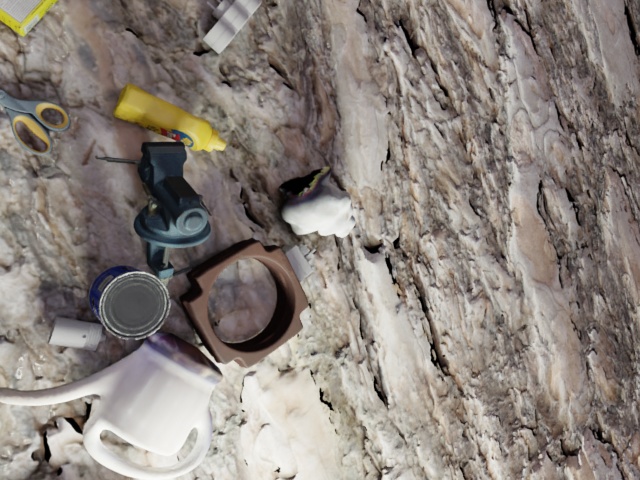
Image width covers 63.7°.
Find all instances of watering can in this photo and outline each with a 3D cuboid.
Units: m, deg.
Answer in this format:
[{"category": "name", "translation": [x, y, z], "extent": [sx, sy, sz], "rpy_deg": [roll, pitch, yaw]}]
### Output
[{"category": "watering can", "translation": [-0.307, 0.250, 0.841], "extent": [0.344, 0.104, 0.227], "rpy_deg": [39, 70, -24]}]

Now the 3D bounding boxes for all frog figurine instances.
[{"category": "frog figurine", "translation": [0.003, -0.052, 1.026], "extent": [0.137, 0.125, 0.157], "rpy_deg": [-30, 117, 7]}]
